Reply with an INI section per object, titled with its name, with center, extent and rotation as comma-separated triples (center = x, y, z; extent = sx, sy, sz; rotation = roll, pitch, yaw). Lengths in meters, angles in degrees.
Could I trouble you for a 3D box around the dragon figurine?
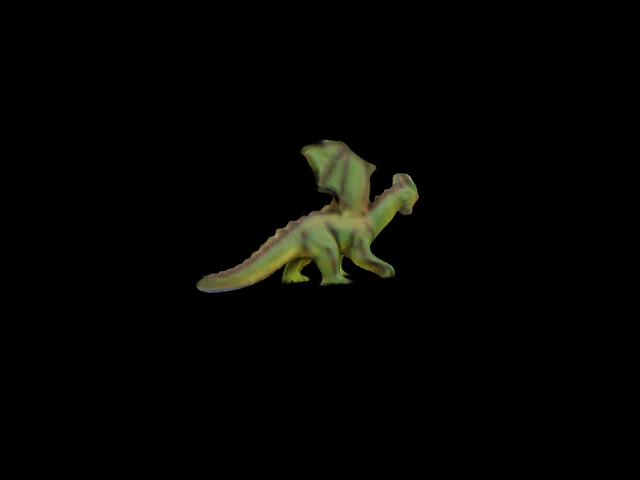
[dragon figurine]
center = 0.003, -0.043, 0.850
extent = 0.411, 0.242, 0.122
rotation = -3, 5, -27
